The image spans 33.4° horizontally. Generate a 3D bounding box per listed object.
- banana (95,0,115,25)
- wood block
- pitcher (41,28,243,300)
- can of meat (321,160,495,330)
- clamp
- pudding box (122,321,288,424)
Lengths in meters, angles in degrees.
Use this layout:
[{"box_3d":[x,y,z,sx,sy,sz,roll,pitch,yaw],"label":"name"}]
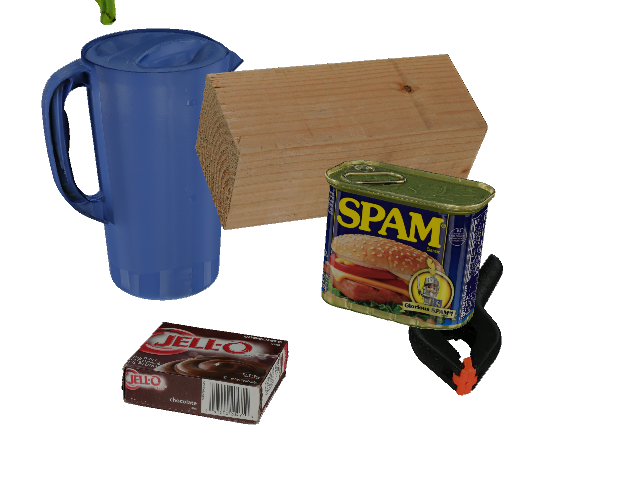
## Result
[{"box_3d":[-0.225,-0.209,0.783,0.198,0.069,0.037,15,-37,17],"label":"banana"},{"box_3d":[0.014,-0.081,0.854,0.205,0.091,0.090,-8,-36,-20],"label":"wood block"},{"box_3d":[-0.160,-0.068,1.002,0.149,0.243,0.144,9,27,13],"label":"pitcher"},{"box_3d":[0.051,0.003,0.664,0.102,0.084,0.057,14,22,23],"label":"can of meat"},{"box_3d":[0.123,0.064,0.937,0.120,0.039,0.171,-9,41,-9],"label":"clamp"},{"box_3d":[-0.090,0.104,0.856,0.113,0.039,0.090,10,21,10],"label":"pudding box"}]
